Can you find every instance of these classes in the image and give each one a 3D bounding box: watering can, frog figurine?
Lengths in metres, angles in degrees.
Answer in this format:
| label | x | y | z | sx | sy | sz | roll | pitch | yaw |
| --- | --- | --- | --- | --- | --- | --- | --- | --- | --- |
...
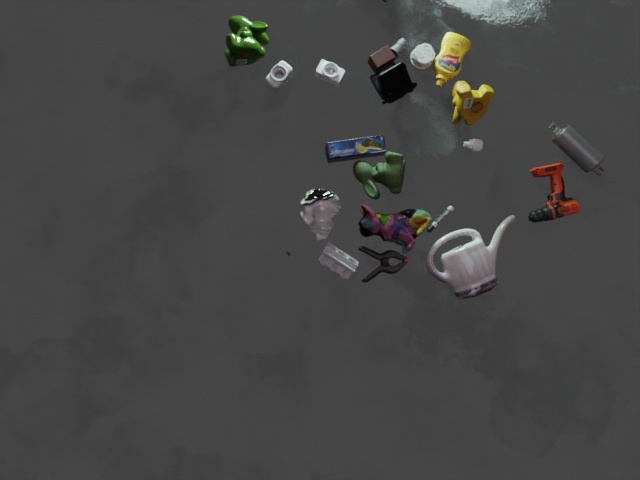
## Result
| label | x | y | z | sx | sy | sz | roll | pitch | yaw |
| --- | --- | --- | --- | --- | --- | --- | --- | --- | --- |
| watering can | 0.525 | 0.061 | 1.705 | 0.348 | 0.103 | 0.225 | -21 | 87 | -6 |
| frog figurine | 0.005 | -0.086 | 1.707 | 0.138 | 0.125 | 0.156 | -23 | 123 | -13 |
